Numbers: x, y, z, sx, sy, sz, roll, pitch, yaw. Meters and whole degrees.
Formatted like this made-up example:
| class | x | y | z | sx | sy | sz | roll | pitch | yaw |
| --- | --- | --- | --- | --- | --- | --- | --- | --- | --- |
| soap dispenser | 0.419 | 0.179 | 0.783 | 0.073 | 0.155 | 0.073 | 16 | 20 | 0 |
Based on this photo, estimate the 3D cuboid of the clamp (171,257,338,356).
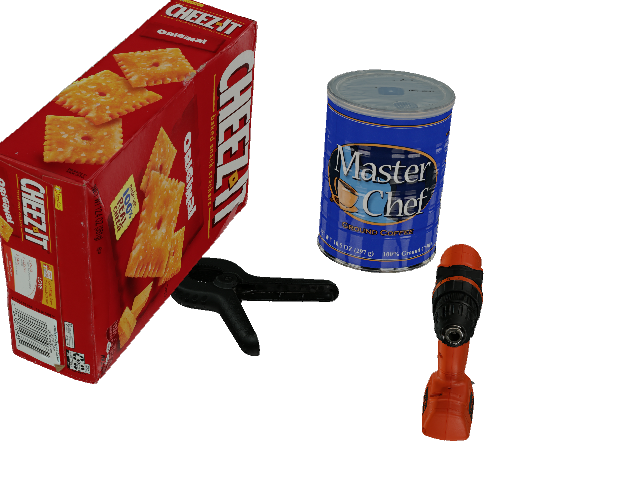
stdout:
| class | x | y | z | sx | sy | sz | roll | pitch | yaw |
| --- | --- | --- | --- | --- | --- | --- | --- | --- | --- |
| clamp | -0.106 | 0.063 | 1.208 | 0.210 | 0.036 | 0.164 | 16 | 29 | 23 |

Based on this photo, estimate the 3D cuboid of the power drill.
| class | x | y | z | sx | sy | sz | roll | pitch | yaw |
| --- | --- | --- | --- | --- | --- | --- | --- | --- | --- |
| power drill | 0.143 | 0.118 | 1.145 | 0.057 | 0.188 | 0.184 | 7 | 25 | 9 |

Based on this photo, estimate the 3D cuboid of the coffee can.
| class | x | y | z | sx | sy | sz | roll | pitch | yaw |
| --- | --- | --- | --- | --- | --- | --- | --- | --- | --- |
| coffee can | 0.052 | -0.058 | 0.880 | 0.103 | 0.140 | 0.103 | 3 | 27 | -2 |

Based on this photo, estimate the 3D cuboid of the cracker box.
| class | x | y | z | sx | sy | sz | roll | pitch | yaw |
| --- | --- | --- | --- | --- | --- | --- | --- | --- | --- |
| cracker box | -0.117 | -0.037 | 0.693 | 0.072 | 0.164 | 0.213 | 20 | 42 | 14 |
